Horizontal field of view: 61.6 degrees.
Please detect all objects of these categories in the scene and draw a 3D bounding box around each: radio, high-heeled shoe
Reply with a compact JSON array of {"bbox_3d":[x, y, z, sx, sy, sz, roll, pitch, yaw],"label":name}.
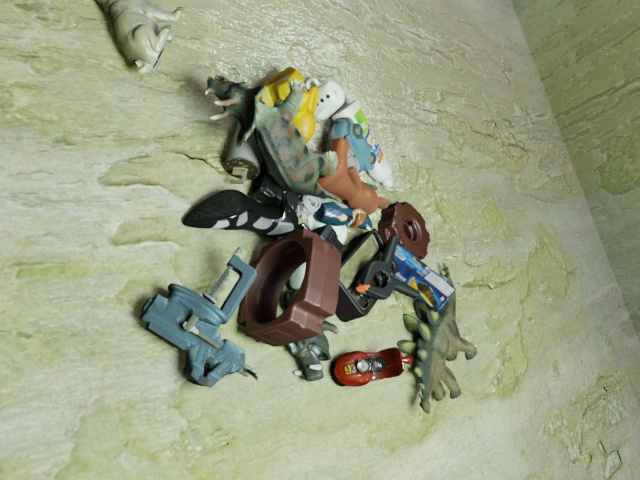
[{"bbox_3d":[0.095,0.083,1.283,0.131,0.073,0.229,56,43,-9],"label":"radio"},{"bbox_3d":[-0.158,-0.029,1.116,0.249,0.145,0.086,-15,47,-21],"label":"high-heeled shoe"}]

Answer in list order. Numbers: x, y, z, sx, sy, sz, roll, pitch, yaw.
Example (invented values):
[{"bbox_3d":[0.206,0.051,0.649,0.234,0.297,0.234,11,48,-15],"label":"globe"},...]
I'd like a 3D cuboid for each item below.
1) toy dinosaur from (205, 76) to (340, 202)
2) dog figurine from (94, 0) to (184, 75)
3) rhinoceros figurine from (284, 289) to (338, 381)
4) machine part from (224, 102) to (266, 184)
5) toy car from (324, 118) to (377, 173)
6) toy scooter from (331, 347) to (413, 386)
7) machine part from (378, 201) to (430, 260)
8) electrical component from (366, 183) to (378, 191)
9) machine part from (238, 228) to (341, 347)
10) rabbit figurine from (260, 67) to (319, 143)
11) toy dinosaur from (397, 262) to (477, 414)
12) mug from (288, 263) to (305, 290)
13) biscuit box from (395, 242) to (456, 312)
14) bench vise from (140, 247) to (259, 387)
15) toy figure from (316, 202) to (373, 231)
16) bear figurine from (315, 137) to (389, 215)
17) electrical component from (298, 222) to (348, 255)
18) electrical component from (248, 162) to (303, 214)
[{"bbox_3d":[-0.071,-0.183,1.118,0.404,0.131,0.192,56,51,-29],"label":"toy dinosaur"},{"bbox_3d":[-0.388,-0.428,1.048,0.190,0.121,0.172,25,51,-18],"label":"dog figurine"},{"bbox_3d":[-0.024,0.194,1.112,0.112,0.073,0.190,1,70,-46],"label":"rhinoceros figurine"},{"bbox_3d":[-0.153,-0.218,1.179,0.079,0.079,0.243,32,50,-31],"label":"machine part"},{"bbox_3d":[0.067,-0.230,1.401,0.103,0.109,0.161,-43,116,-24],"label":"toy car"},{"bbox_3d":[0.122,0.274,1.173,0.184,0.135,0.075,5,69,-42],"label":"toy scooter"},{"bbox_3d":[0.238,-0.021,1.492,0.179,0.056,0.179,23,56,-38],"label":"machine part"},{"bbox_3d":[0.130,-0.124,1.458,0.094,0.021,0.063,-6,75,-45],"label":"electrical component"},{"bbox_3d":[-0.057,0.094,1.032,0.087,0.201,0.201,30,51,-35],"label":"machine part"},{"bbox_3d":[-0.066,-0.322,1.315,0.173,0.122,0.162,61,31,-25],"label":"rabbit figurine"},{"bbox_3d":[0.311,0.248,1.402,0.198,0.105,0.471,47,40,-13],"label":"toy dinosaur"},{"bbox_3d":[-0.031,0.059,1.175,0.109,0.081,0.107,23,64,-56],"label":"mug"},{"bbox_3d":[0.244,0.092,1.377,0.203,0.062,0.059,40,38,16],"label":"biscuit box"},{"bbox_3d":[-0.178,0.126,0.941,0.223,0.129,0.240,33,67,-6],"label":"bench vise"},{"bbox_3d":[0.066,-0.055,1.288,0.154,0.057,0.064,9,39,-31],"label":"toy figure"},{"bbox_3d":[0.077,-0.143,1.344,0.195,0.120,0.132,27,50,-36],"label":"bear figurine"},{"bbox_3d":[-0.003,-0.004,1.229,0.119,0.075,0.048,46,52,-15],"label":"electrical component"},{"bbox_3d":[-0.094,-0.129,1.211,0.114,0.058,0.134,33,51,-33],"label":"electrical component"}]
